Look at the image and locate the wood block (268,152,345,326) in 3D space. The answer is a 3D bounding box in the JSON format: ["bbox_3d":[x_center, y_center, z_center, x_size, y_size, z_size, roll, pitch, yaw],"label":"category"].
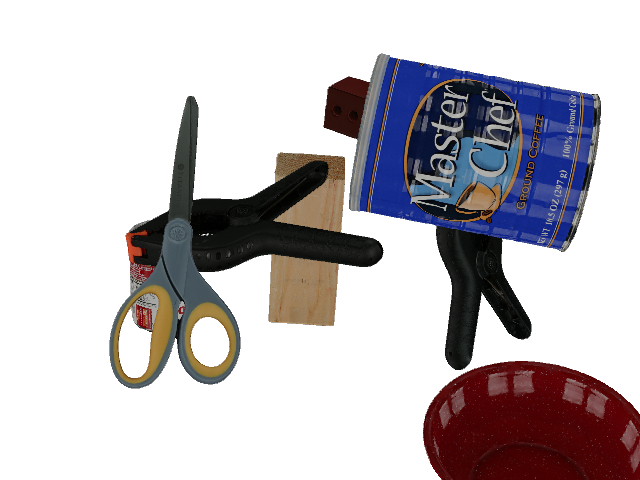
[{"bbox_3d":[-0.019,-0.002,1.398,0.090,0.206,0.091,4,24,-1],"label":"wood block"}]

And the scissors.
[{"bbox_3d":[-0.081,0.009,0.726,0.096,0.201,0.016,21,-8,-2],"label":"scissors"}]

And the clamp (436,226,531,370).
[{"bbox_3d":[0.136,0.031,0.964,0.039,0.171,0.120,-12,11,39],"label":"clamp"}]

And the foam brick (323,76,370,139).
[{"bbox_3d":[0.050,-0.152,1.249,0.078,0.053,0.051,21,33,24],"label":"foam brick"}]

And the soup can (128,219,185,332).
[{"bbox_3d":[-0.165,0.038,1.117,0.068,0.102,0.068,2,25,-1],"label":"soup can"}]

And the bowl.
[{"bbox_3d":[0.153,0.159,0.766,0.162,0.055,0.162,-1,36,0],"label":"bowl"}]

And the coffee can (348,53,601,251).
[{"bbox_3d":[0.096,-0.056,0.683,0.140,0.103,0.103,11,1,5],"label":"coffee can"}]

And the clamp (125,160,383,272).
[{"bbox_3d":[-0.064,-0.017,0.934,0.210,0.036,0.164,-7,32,-7],"label":"clamp"}]
